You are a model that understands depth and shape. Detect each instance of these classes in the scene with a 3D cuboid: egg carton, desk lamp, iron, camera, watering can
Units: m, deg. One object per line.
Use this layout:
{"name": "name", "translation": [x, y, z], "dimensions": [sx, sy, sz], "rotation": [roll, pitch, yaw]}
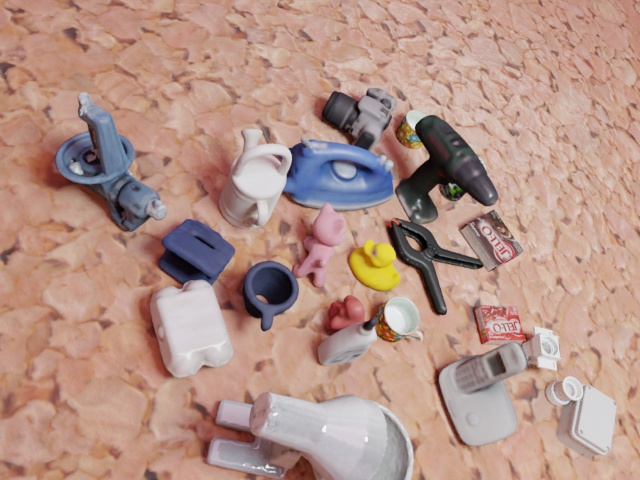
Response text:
{"name": "egg carton", "translation": [-0.204, 0.137, 0.899], "dimensions": [0.107, 0.069, 0.150], "rotation": [-13, 68, -27]}
{"name": "desk lamp", "translation": [-0.037, 0.275, 0.802], "dimensions": [0.203, 0.213, 0.118], "rotation": [16, 58, -13]}
{"name": "iron", "translation": [0.053, -0.138, 1.113], "dimensions": [0.259, 0.141, 0.118], "rotation": [6, 60, -19]}
{"name": "camera", "translation": [0.084, -0.278, 1.228], "dimensions": [0.137, 0.100, 0.143], "rotation": [29, 56, -5]}
{"name": "watering can", "translation": [-0.113, -0.114, 1.000], "dimensions": [0.101, 0.194, 0.172], "rotation": [-24, 73, -31]}

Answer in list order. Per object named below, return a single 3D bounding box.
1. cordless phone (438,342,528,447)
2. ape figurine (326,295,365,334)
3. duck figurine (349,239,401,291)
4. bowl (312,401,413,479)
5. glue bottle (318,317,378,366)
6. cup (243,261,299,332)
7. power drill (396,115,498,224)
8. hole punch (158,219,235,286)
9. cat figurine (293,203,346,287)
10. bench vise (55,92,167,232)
{"name": "cordless phone", "translation": [0.291, 0.257, 0.961], "dimensions": [0.094, 0.185, 0.147], "rotation": [-10, 66, -26]}
{"name": "ape figurine", "translation": [0.050, 0.129, 0.992], "dimensions": [0.078, 0.092, 0.076], "rotation": [-28, 75, -31]}
{"name": "duck figurine", "translation": [0.113, 0.041, 1.070], "dimensions": [0.104, 0.086, 0.078], "rotation": [41, 56, 4]}
{"name": "bowl", "translation": [0.056, 0.337, 0.889], "dimensions": [0.168, 0.074, 0.167], "rotation": [10, 59, -17]}
{"name": "glue bottle", "translation": [0.056, 0.160, 0.928], "dimensions": [0.078, 0.173, 0.037], "rotation": [-3, 63, -23]}
{"name": "cup", "translation": [-0.091, 0.105, 0.947], "dimensions": [0.092, 0.095, 0.118], "rotation": [12, 59, -15]}
{"name": "power drill", "translation": [0.241, -0.121, 1.138], "dimensions": [0.076, 0.208, 0.229], "rotation": [-15, 69, -28]}
{"name": "hole punch", "translation": [-0.204, 0.016, 0.954], "dimensions": [0.108, 0.091, 0.101], "rotation": [33, 56, -1]}
{"name": "cat figurine", "translation": [0.009, 0.004, 1.030], "dimensions": [0.067, 0.117, 0.128], "rotation": [21, 57, -9]}
{"name": "bench vise", "translation": [-0.321, -0.127, 0.909], "dimensions": [0.207, 0.219, 0.121], "rotation": [24, 56, -7]}
